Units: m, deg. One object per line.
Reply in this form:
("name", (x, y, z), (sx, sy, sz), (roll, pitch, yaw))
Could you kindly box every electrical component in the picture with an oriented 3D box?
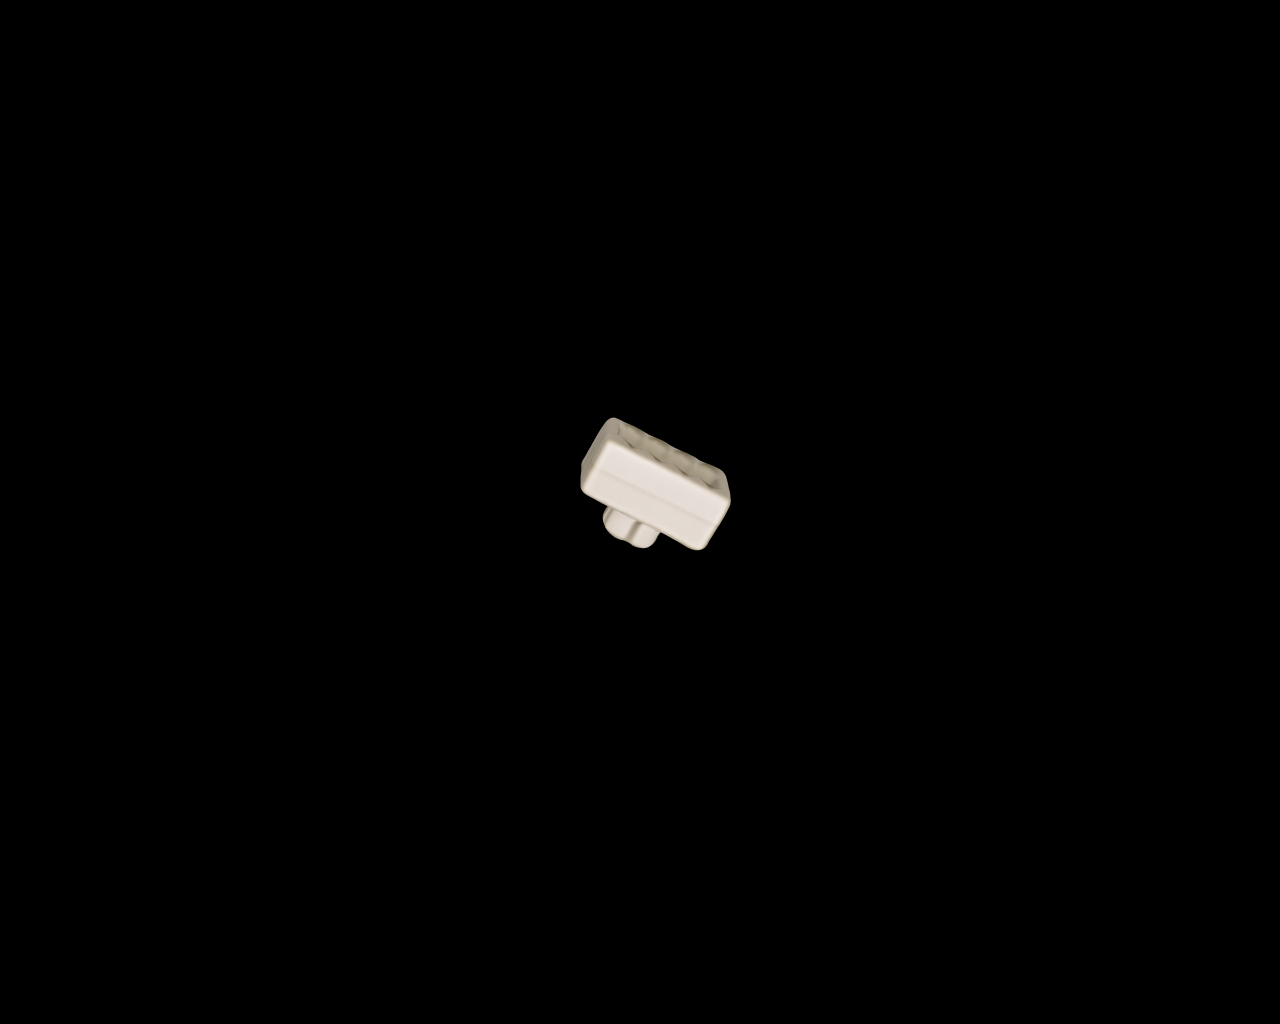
("electrical component", (0.001, -0.003, 0.650), (0.083, 0.075, 0.047), (26, 21, -11))
